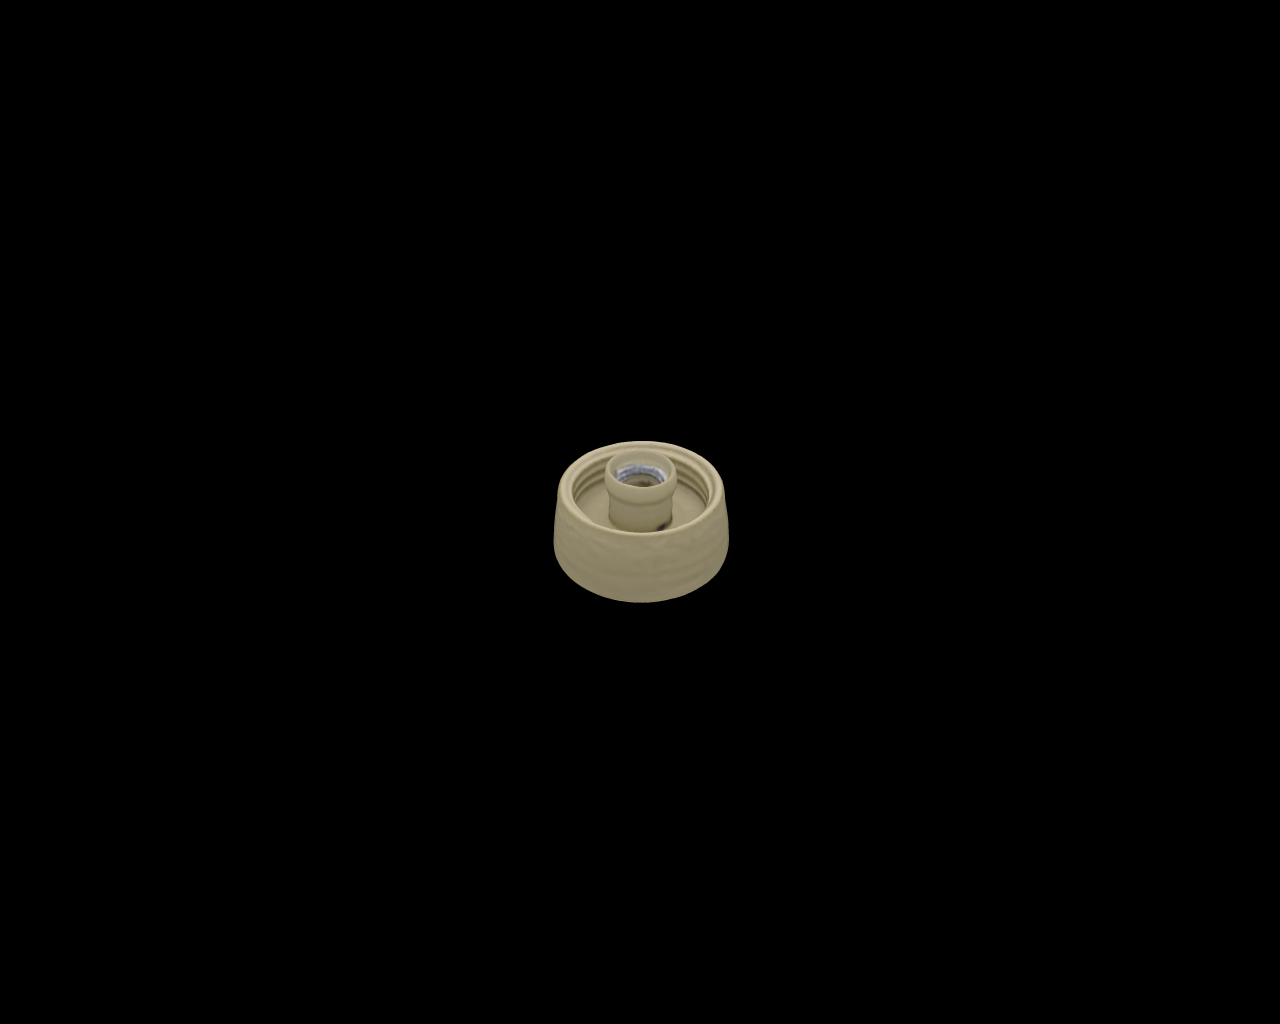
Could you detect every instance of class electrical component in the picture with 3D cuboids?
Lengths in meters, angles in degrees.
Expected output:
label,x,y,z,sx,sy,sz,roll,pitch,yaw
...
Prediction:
label,x,y,z,sx,sy,sz,roll,pitch,yaw
electrical component,0.001,-0.003,0.650,0.108,0.060,0.108,0,38,0
